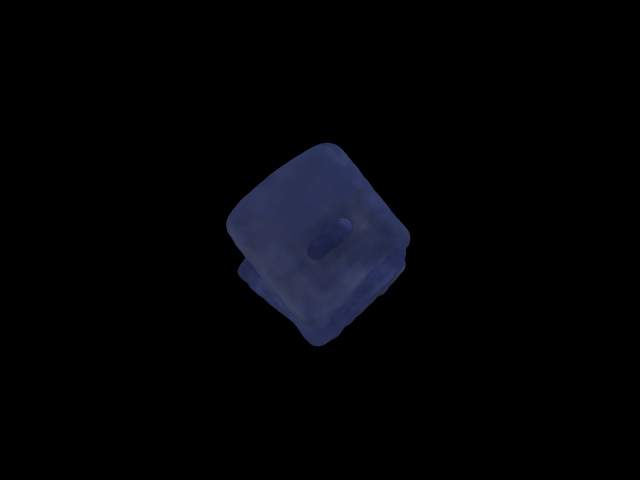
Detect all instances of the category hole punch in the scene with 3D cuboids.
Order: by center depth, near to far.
[{"bbox_3d":[0.004,0.001,0.400,0.101,0.091,0.109,39,66,22],"label":"hole punch"}]
